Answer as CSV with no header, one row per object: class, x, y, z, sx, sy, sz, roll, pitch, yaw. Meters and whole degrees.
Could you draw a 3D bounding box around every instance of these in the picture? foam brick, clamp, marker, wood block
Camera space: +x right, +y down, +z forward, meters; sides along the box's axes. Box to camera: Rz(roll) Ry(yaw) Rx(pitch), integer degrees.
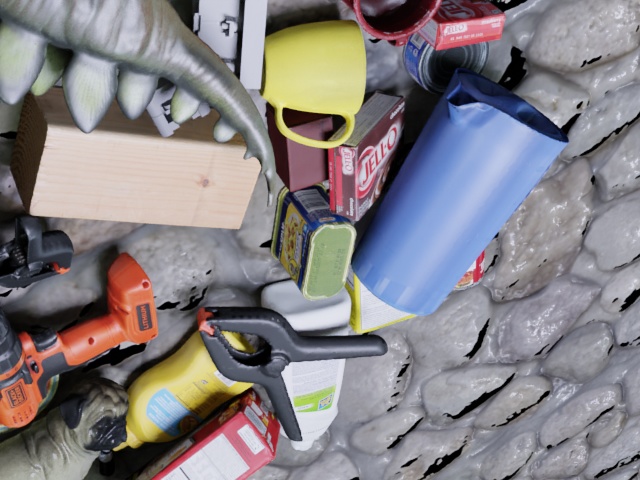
foam brick,-0.019,-0.099,1.076,0.053,0.051,0.078,-17,131,-17
clamp,-0.039,0.123,1.157,0.165,0.036,0.209,-43,121,15
marker,-0.248,0.227,1.223,0.020,0.020,0.121,-13,129,-20
wood block,-0.169,-0.074,0.988,0.205,0.090,0.091,4,121,-31
clamp,-0.268,0.012,0.971,0.120,0.039,0.171,-27,176,19

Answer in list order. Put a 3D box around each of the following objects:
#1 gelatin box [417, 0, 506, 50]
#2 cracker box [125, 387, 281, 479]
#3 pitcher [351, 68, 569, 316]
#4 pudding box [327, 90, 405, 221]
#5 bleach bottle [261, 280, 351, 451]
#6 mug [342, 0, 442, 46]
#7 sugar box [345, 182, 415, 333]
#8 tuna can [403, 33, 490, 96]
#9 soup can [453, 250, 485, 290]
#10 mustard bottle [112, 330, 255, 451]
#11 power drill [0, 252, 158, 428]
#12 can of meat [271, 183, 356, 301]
gelatin box,0.125,-0.220,1.035,0.073,0.089,0.030,-12,129,-20
cracker box,-0.147,0.267,1.210,0.213,0.164,0.072,-38,92,1
pitcher,0.143,-0.043,1.106,0.149,0.145,0.243,30,112,-5
pudding box,0.048,-0.088,1.093,0.113,0.039,0.090,-51,150,-44
bleach bottle,-0.022,0.159,1.266,0.102,0.068,0.251,-10,131,-18
mug,0.060,-0.235,0.993,0.093,0.082,0.117,-27,132,-8
sugar box,0.072,0.019,1.221,0.093,0.048,0.176,-16,127,-18
tuna can,0.131,-0.192,1.098,0.086,0.034,0.086,-15,130,-19
soup can,0.158,-0.002,1.235,0.068,0.068,0.102,-17,130,-16
mustard bottle,-0.160,0.174,1.203,0.191,0.058,0.096,-38,134,2
power drill,-0.254,0.087,1.047,0.187,0.057,0.184,-29,148,-23
can of meat,-0.007,0.001,1.137,0.057,0.084,0.102,-7,127,-25
